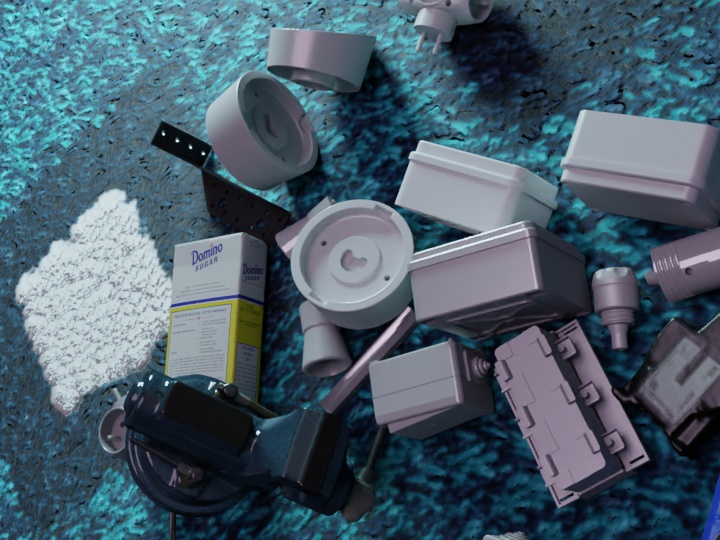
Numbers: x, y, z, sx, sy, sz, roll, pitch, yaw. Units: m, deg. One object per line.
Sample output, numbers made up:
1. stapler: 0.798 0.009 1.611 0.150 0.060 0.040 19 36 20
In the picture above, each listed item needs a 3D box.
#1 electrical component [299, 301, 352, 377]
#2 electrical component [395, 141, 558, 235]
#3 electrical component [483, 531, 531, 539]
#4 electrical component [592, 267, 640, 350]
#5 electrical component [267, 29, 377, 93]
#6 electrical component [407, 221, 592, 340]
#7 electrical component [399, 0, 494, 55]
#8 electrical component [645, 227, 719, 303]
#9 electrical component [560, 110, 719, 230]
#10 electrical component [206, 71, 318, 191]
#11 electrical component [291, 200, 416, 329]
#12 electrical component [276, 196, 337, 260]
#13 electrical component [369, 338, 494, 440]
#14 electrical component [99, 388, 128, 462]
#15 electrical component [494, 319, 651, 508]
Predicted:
1. electrical component: -0.034 0.058 0.962 0.044 0.044 0.065 -25 59 26
2. electrical component: 0.097 -0.060 0.887 0.113 0.078 0.057 20 91 36
3. electrical component: 0.126 0.249 0.795 0.100 0.048 0.099 13 84 36
4. electrical component: 0.196 0.030 0.821 0.035 0.035 0.061 -10 74 31
5. electrical component: -0.038 -0.204 1.009 0.099 0.099 0.064 12 89 35
6. electrical component: 0.110 0.012 0.838 0.109 0.109 0.056 -17 70 29
7. electrical component: 0.072 -0.233 0.974 0.077 0.044 0.079 16 85 36
8. electrical component: 0.250 -0.005 0.789 0.081 0.043 0.043 -20 66 28
9. electrical component: 0.217 -0.074 0.810 0.113 0.078 0.057 14 82 36
10. electrical component: -0.098 -0.127 1.021 0.060 0.108 0.108 -28 62 31
11. electrical component: 0.000 0.000 0.938 0.108 0.060 0.108 -7 61 12
12. electrical component: -0.040 -0.037 0.994 0.065 0.044 0.044 -41 58 12
13. electrical component: 0.064 0.097 0.872 0.096 0.062 0.061 -19 66 28
14. electrical component: -0.215 0.145 1.034 0.044 0.077 0.079 -46 56 15
15. electrical component: 0.152 0.106 0.810 0.079 0.063 0.121 -35 60 21
